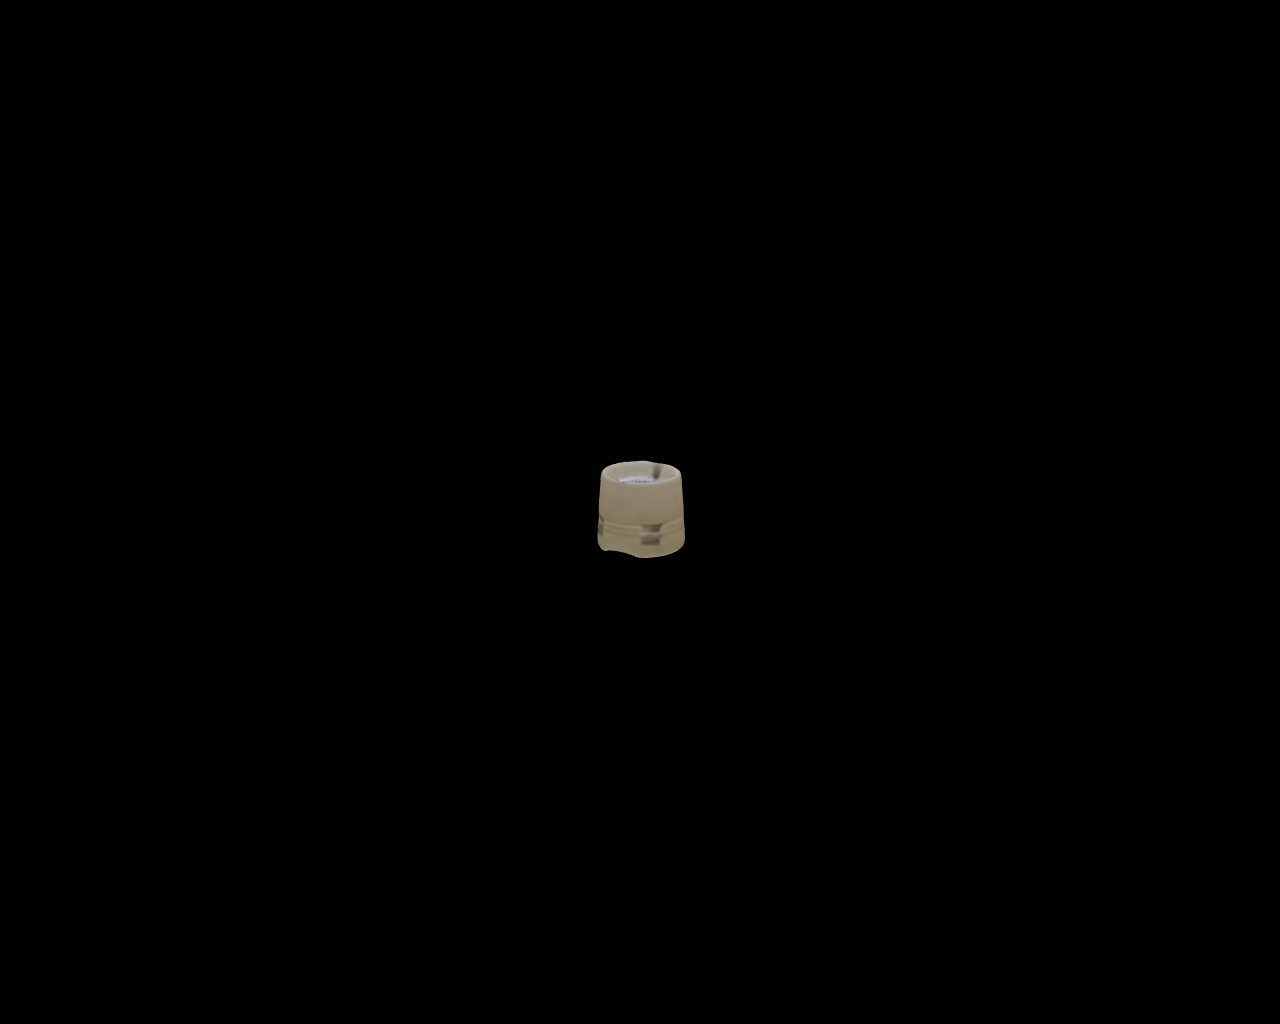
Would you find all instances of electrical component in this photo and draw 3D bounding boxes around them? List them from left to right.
[{"bbox_3d":[0.001,-0.003,0.650,0.055,0.047,0.055,0,19,0],"label":"electrical component"}]
